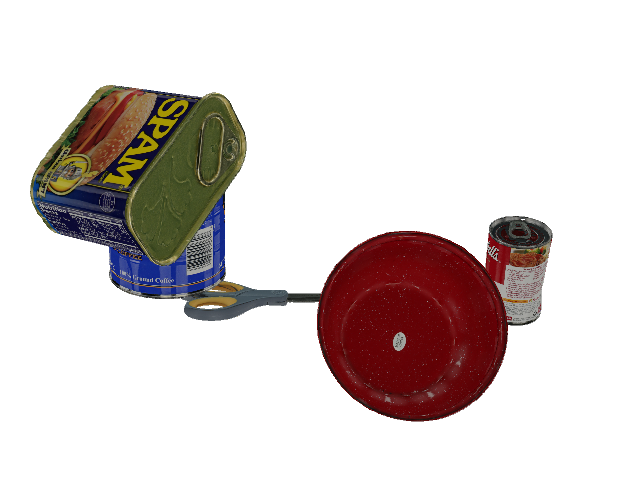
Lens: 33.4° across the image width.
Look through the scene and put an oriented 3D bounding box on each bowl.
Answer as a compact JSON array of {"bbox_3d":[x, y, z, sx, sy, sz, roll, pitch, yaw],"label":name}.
[{"bbox_3d":[0.067,0.075,0.863,0.162,0.162,0.055,0,7,17],"label":"bowl"}]

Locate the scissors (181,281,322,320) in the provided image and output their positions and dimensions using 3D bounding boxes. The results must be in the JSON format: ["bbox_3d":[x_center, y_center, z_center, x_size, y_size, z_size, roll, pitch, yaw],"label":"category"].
[{"bbox_3d":[-0.055,0.066,1.119,0.202,0.016,0.096,5,20,8],"label":"scissors"}]

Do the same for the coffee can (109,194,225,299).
[{"bbox_3d":[-0.131,-0.035,0.907,0.103,0.140,0.103,2,24,-1],"label":"coffee can"}]

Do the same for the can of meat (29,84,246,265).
[{"bbox_3d":[-0.106,-0.042,0.615,0.084,0.102,0.057,12,-34,32],"label":"can of meat"}]

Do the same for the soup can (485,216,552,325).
[{"bbox_3d":[0.214,0.033,1.170,0.068,0.102,0.068,0,30,0],"label":"soup can"}]
